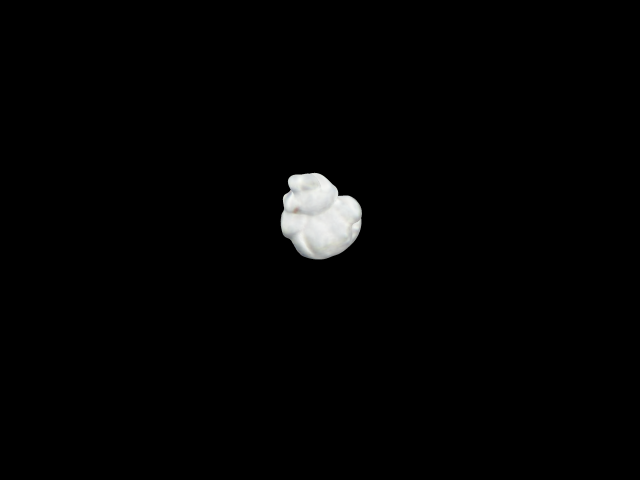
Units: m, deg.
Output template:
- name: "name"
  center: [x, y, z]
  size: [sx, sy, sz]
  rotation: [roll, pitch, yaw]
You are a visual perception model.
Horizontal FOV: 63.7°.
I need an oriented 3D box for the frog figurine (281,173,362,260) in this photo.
- name: "frog figurine"
  center: [0.003, -0.043, 0.850]
  size: [0.137, 0.125, 0.156]
  rotation: [-5, -26, -2]
